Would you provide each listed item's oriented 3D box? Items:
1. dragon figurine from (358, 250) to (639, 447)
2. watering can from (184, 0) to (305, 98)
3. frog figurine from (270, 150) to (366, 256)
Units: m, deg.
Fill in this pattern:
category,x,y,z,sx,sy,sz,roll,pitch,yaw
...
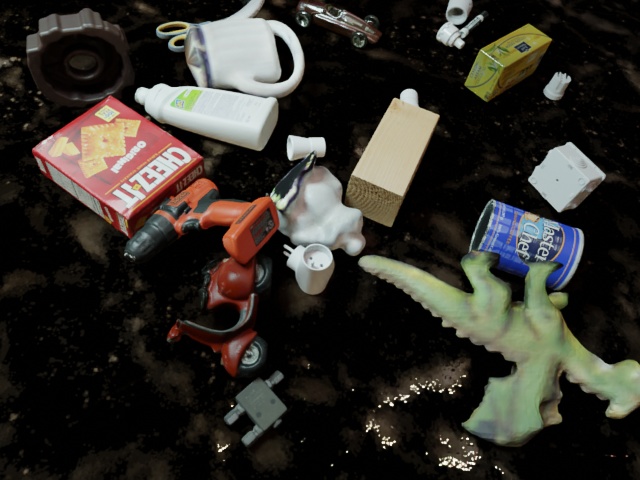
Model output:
category,x,y,z,sx,sy,sz,roll,pitch,yaw
dragon figurine,0.247,0.152,0.711,0.410,0.120,0.248,5,63,6
watering can,-0.159,-0.400,1.026,0.225,0.101,0.355,-11,58,-14
frog figurine,0.002,-0.041,0.821,0.158,0.121,0.141,42,43,-22
